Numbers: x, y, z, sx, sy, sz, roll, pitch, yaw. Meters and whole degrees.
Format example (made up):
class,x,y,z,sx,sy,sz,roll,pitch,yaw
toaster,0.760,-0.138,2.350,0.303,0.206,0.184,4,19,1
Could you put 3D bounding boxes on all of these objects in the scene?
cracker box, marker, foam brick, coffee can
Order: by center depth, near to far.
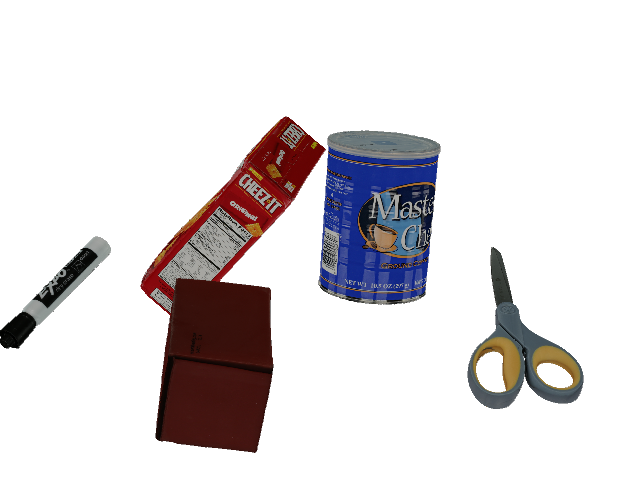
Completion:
class,x,y,z,sx,sy,sz,roll,pitch,yaw
foam brick,-0.054,0.061,0.546,0.053,0.051,0.078,8,27,-7
marker,-0.205,0.040,0.825,0.020,0.020,0.121,0,37,36
coffee can,0.053,-0.023,0.984,0.103,0.140,0.103,3,15,-1
cracker box,-0.101,-0.027,1.220,0.072,0.214,0.164,40,27,-7

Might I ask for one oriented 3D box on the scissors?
class,x,y,z,sx,sy,sz,roll,pitch,yaw
scissors,0.170,0.069,0.867,0.096,0.016,0.201,11,36,13
